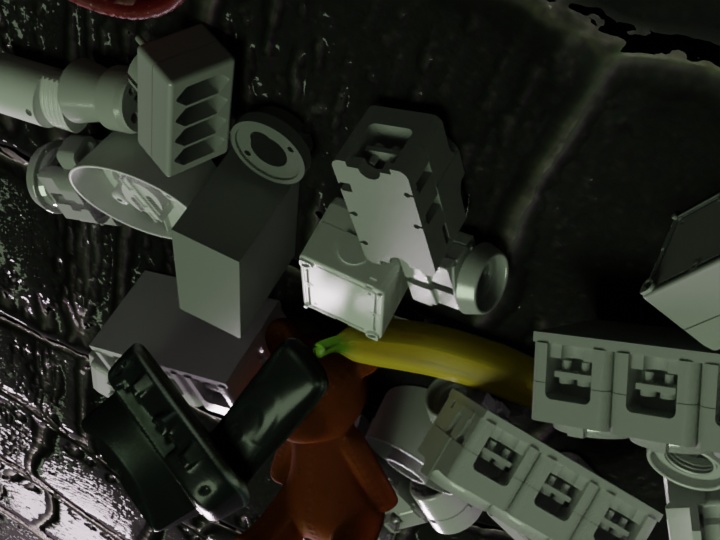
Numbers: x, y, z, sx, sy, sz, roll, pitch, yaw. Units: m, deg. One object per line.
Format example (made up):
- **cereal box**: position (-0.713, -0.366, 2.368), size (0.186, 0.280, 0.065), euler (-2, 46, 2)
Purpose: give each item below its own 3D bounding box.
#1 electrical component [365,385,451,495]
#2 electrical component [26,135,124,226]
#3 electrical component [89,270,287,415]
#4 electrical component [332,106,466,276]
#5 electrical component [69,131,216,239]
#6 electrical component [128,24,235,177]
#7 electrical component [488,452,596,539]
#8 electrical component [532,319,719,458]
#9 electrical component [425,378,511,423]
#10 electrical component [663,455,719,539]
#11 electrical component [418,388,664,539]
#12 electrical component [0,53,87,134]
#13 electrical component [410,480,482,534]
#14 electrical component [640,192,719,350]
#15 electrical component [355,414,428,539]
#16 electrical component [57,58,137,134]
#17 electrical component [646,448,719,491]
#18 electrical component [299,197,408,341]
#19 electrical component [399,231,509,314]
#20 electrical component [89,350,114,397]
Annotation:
- **electrical component**: position (0.056, 0.145, 0.917), size (0.099, 0.064, 0.099), euler (31, 163, 11)
- **electrical component**: position (-0.218, -0.070, 0.828), size (0.057, 0.058, 0.078), euler (9, 143, 29)
- **electrical component**: position (-0.140, 0.065, 0.923), size (0.150, 0.089, 0.061), euler (11, 144, 30)
- **electrical component**: position (0.027, -0.050, 0.642), size (0.050, 0.055, 0.089), euler (13, 145, 28)
- **electrical component**: position (-0.151, -0.061, 0.775), size (0.099, 0.064, 0.099), euler (23, 149, 15)
- **electrical component**: position (-0.121, -0.118, 0.680), size (0.075, 0.047, 0.083), euler (48, 149, 24)
- **electrical component**: position (0.171, 0.204, 0.884), size (0.113, 0.057, 0.078), euler (45, 147, -23)
- **electrical component**: position (0.187, 0.070, 0.627), size (0.150, 0.061, 0.089), euler (6, -174, 37)
- **electrical component**: position (0.081, 0.110, 0.838), size (0.066, 0.048, 0.055), euler (3, 147, 39)
- **electrical component**: position (0.252, 0.179, 0.767), size (0.063, 0.078, 0.121), euler (-6, 138, 15)
- **electrical component**: position (0.123, 0.154, 0.769), size (0.150, 0.061, 0.089), euler (31, 177, -11)
- **electrical component**: position (-0.227, -0.125, 0.769), size (0.081, 0.043, 0.043), euler (19, 147, 21)
- **electrical component**: position (0.077, 0.201, 0.966), size (0.055, 0.055, 0.047), euler (-4, 132, 44)
- **electrical component**: position (0.197, -0.002, 0.556), size (0.061, 0.061, 0.096), euler (37, 149, -9)
- **electrical component**: position (0.010, 0.190, 0.991), size (0.063, 0.078, 0.121), euler (-23, 123, 31)
- **electrical component**: position (-0.169, -0.117, 0.728), size (0.055, 0.045, 0.045), euler (14, 145, 26)
- **electrical component**: position (0.220, 0.105, 0.696), size (0.078, 0.057, 0.058), euler (-1, 137, 42)
- **electrical component**: position (0.000, 0.000, 0.740), size (0.062, 0.061, 0.096), euler (24, 157, 11)
- **electrical component**: position (0.062, 0.001, 0.696), size (0.055, 0.048, 0.066), euler (20, 148, 33)
- **electrical component**: position (-0.215, 0.086, 1.014), size (0.061, 0.096, 0.061), euler (29, 150, 6)
